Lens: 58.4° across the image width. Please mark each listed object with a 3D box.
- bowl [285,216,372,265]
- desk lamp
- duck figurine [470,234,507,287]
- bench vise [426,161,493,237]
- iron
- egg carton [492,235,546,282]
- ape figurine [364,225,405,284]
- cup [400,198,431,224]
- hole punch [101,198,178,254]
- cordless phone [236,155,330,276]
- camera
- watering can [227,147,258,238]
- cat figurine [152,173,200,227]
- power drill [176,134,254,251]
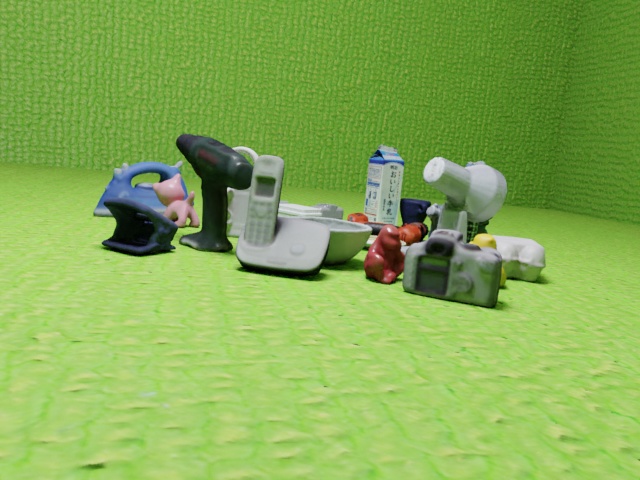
[{"bbox_3d":[0.010,0.004,1.051,0.167,0.075,0.167,6,8,-1],"label":"bowl"},{"bbox_3d":[0.275,-0.059,1.184,0.204,0.213,0.117,0,10,-33],"label":"desk lamp"},{"bbox_3d":[0.290,0.033,1.011,0.078,0.086,0.104,4,9,-15],"label":"duck figurine"},{"bbox_3d":[0.359,-0.090,1.425,0.121,0.220,0.208,12,10,35],"label":"bench vise"},{"bbox_3d":[-0.438,-0.131,1.419,0.118,0.141,0.259,12,10,36],"label":"iron"},{"bbox_3d":[0.380,0.034,1.121,0.107,0.069,0.150,7,9,7],"label":"egg carton"},{"bbox_3d":[0.110,0.021,0.949,0.078,0.092,0.076,2,9,-25],"label":"ape figurine"},{"bbox_3d":[0.276,-0.068,1.649,0.092,0.095,0.117,3,9,-16],"label":"cup"},{"bbox_3d":[-0.309,-0.028,0.986,0.108,0.091,0.101,10,10,27],"label":"hole punch"},{"bbox_3d":[-0.054,-0.039,0.921,0.147,0.185,0.094,7,9,7],"label":"cordless phone"},{"bbox_3d":[0.216,0.035,0.898,0.142,0.101,0.137,9,9,23],"label":"camera"},{"bbox_3d":[-0.178,-0.109,1.270,0.101,0.194,0.172,5,9,-7],"label":"watering can"},{"bbox_3d":[-0.333,-0.095,1.328,0.127,0.118,0.067,12,11,38],"label":"cat figurine"},{"bbox_3d":[-0.210,-0.090,1.075,0.076,0.208,0.228,-3,12,-45],"label":"power drill"}]
